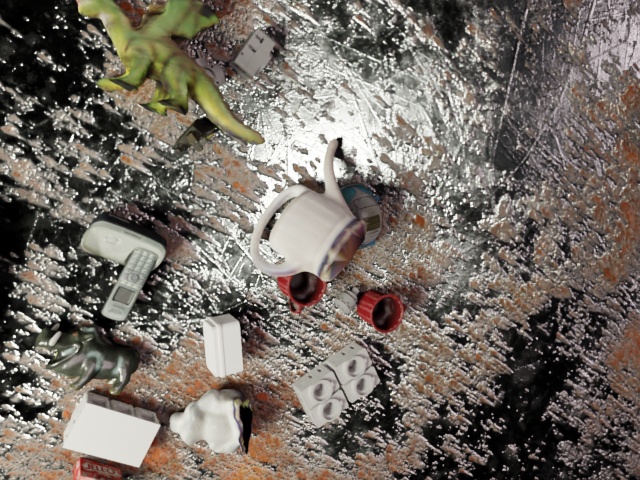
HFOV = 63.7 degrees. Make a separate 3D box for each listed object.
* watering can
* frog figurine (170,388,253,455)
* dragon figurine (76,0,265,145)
[{"bbox_3d":[0.003,-0.055,1.102,0.226,0.102,0.351,31,74,20],"label":"watering can"},{"bbox_3d":[-0.228,0.384,1.087,0.159,0.125,0.135,-8,112,11],"label":"frog figurine"},{"bbox_3d":[-0.263,-0.348,0.957,0.409,0.121,0.245,21,77,-13],"label":"dragon figurine"}]
